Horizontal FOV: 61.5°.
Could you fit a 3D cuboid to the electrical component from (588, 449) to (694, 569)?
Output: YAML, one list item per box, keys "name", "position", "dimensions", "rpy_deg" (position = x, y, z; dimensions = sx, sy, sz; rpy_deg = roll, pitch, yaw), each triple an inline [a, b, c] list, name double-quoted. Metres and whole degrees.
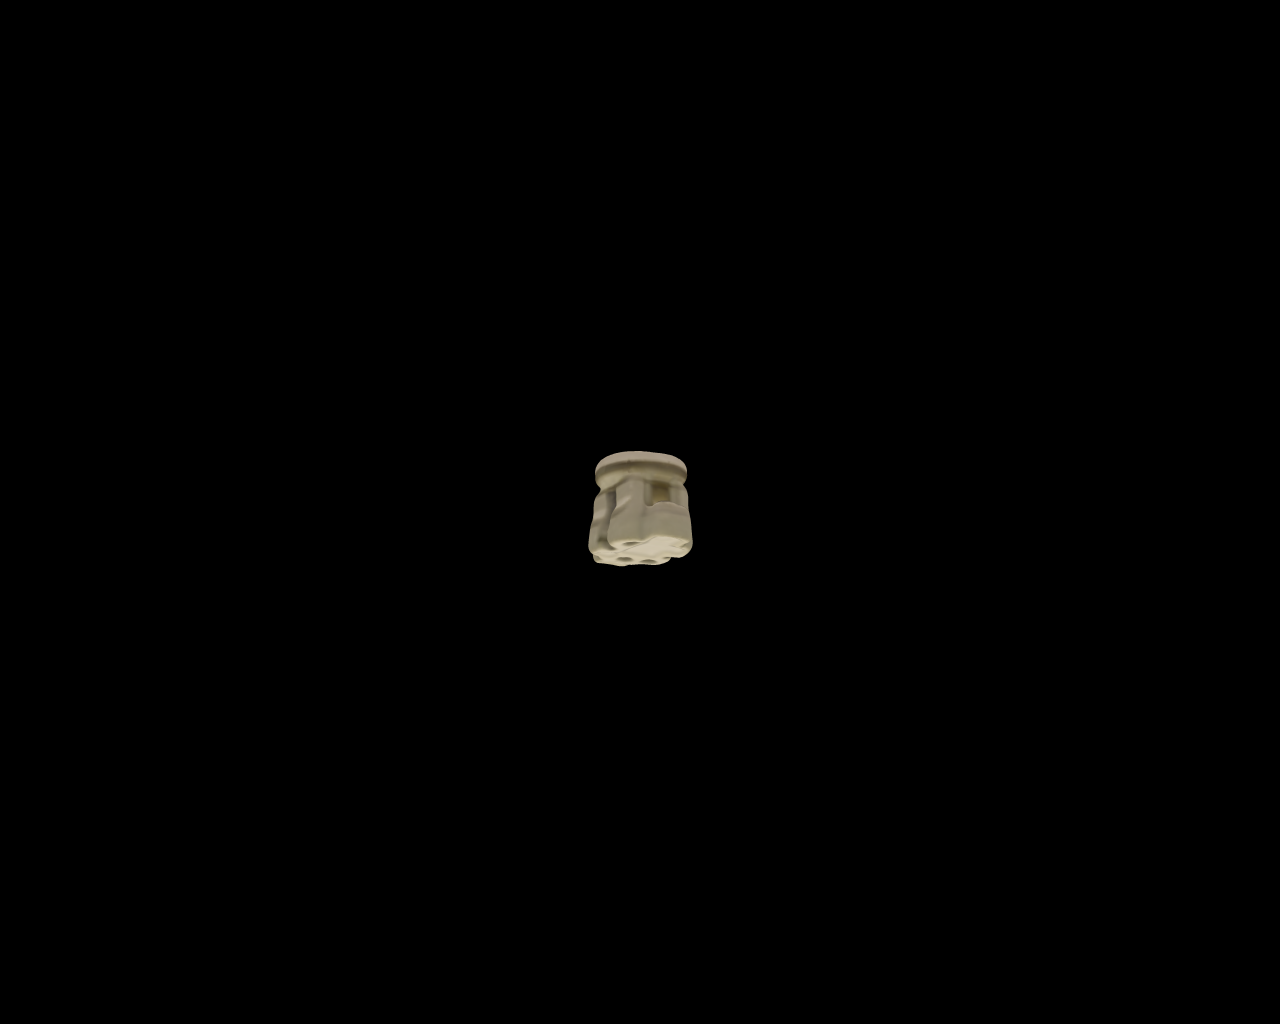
- name: "electrical component"
  position: [0.001, -0.003, 0.650]
  dimensions: [0.058, 0.057, 0.078]
  rpy_deg: [11, -21, -30]
